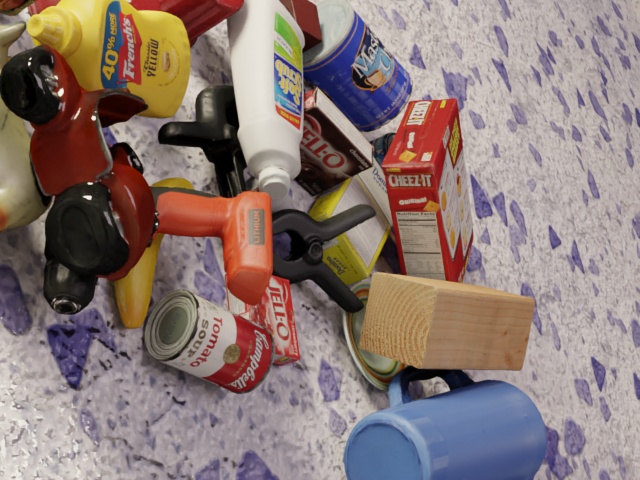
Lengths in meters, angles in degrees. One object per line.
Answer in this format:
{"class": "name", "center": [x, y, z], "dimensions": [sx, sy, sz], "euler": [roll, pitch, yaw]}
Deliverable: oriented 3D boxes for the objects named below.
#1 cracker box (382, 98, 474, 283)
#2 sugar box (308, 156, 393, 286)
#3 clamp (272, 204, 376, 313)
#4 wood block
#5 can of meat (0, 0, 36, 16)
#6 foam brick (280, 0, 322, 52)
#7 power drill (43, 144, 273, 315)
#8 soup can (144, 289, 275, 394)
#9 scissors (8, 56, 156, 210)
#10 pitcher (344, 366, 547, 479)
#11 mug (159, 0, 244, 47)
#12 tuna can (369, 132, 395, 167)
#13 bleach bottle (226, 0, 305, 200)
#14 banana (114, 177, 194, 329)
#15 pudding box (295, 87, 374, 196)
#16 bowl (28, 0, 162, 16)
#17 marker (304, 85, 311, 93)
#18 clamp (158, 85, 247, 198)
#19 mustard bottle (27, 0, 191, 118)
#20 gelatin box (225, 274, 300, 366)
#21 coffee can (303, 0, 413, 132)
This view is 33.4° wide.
{"class": "cracker box", "center": [0.137, -0.044, 1.326], "dimensions": [0.164, 0.072, 0.214], "euler": [-66, 149, -51]}
{"class": "sugar box", "center": [0.041, -0.030, 1.270], "dimensions": [0.093, 0.048, 0.176], "euler": [57, 29, -17]}
{"class": "clamp", "center": [-0.008, 0.001, 1.142], "dimensions": [0.171, 0.039, 0.120], "euler": [21, 73, -37]}
{"class": "wood block", "center": [0.150, 0.095, 1.220], "dimensions": [0.205, 0.091, 0.090], "euler": [9, 93, -48]}
{"class": "can of meat", "center": [-0.270, -0.238, 0.895], "dimensions": [0.083, 0.102, 0.057], "euler": [13, 58, -55]}
{"class": "foam brick", "center": [-0.045, -0.248, 1.258], "dimensions": [0.051, 0.078, 0.053], "euler": [19, 54, -52]}
{"class": "power drill", "center": [-0.135, 0.000, 0.899], "dimensions": [0.187, 0.057, 0.184], "euler": [13, 46, -16]}
{"class": "soup can", "center": [-0.098, 0.092, 0.958], "dimensions": [0.102, 0.069, 0.068], "euler": [31, 45, -43]}
{"class": "scissors", "center": [-0.213, -0.097, 0.898], "dimensions": [0.096, 0.016, 0.202], "euler": [6, 40, -42]}
{"class": "pitcher", "center": [0.131, 0.220, 1.168], "dimensions": [0.242, 0.149, 0.145], "euler": [2, 100, -52]}
{"class": "mug", "center": [-0.131, -0.269, 1.139], "dimensions": [0.093, 0.082, 0.117], "euler": [50, 35, -23]}
{"class": "tuna can", "center": [0.098, -0.099, 1.411], "dimensions": [0.086, 0.034, 0.086], "euler": [35, 43, -40]}
{"class": "bleach bottle", "center": [-0.051, -0.144, 1.125], "dimensions": [0.102, 0.068, 0.251], "euler": [48, 28, -48]}
{"class": "banana", "center": [-0.149, -0.004, 0.975], "dimensions": [0.069, 0.037, 0.197], "euler": [50, 35, -20]}
{"class": "pudding box", "center": [-0.006, -0.110, 1.210], "dimensions": [0.113, 0.090, 0.039], "euler": [41, 38, -35]}
{"class": "bowl", "center": [-0.203, -0.223, 1.027], "dimensions": [0.162, 0.055, 0.162], "euler": [34, 44, -40]}
{"class": "marker", "center": [-0.049, -0.177, 1.259], "dimensions": [0.120, 0.020, 0.020], "euler": [-7, 75, -57]}
{"class": "clamp", "center": [-0.097, -0.087, 1.091], "dimensions": [0.210, 0.036, 0.164], "euler": [-78, 146, -58]}
{"class": "mustard bottle", "center": [-0.183, -0.164, 0.916], "dimensions": [0.191, 0.058, 0.096], "euler": [5, 93, -66]}
{"class": "gelatin box", "center": [-0.057, 0.076, 1.066], "dimensions": [0.073, 0.030, 0.089], "euler": [22, 52, -49]}
{"class": "coffee can", "center": [0.036, -0.215, 1.323], "dimensions": [0.140, 0.103, 0.103], "euler": [42, 39, -39]}
